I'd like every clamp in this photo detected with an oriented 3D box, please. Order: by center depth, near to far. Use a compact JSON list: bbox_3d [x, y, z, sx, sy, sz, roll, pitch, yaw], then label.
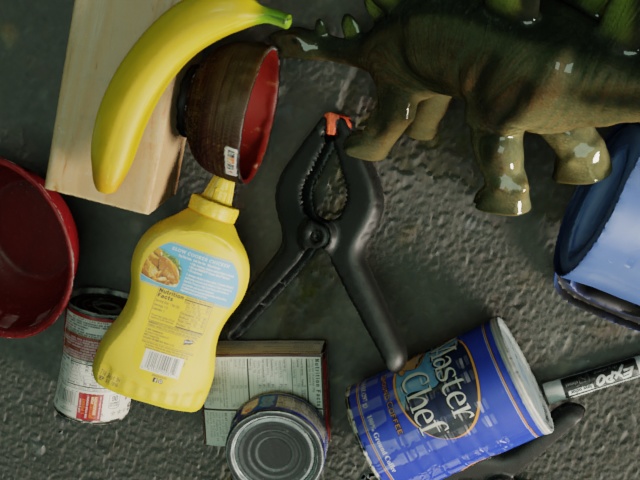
[{"bbox_3d":[-0.006,0.001,0.882,0.165,0.036,0.210,1,91,23],"label":"clamp"},{"bbox_3d":[0.160,0.198,0.917,0.171,0.039,0.120,-6,102,9],"label":"clamp"}]

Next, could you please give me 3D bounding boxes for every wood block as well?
[{"bbox_3d":[-0.148,-0.137,0.852,0.090,0.090,0.206,14,105,3],"label":"wood block"}]

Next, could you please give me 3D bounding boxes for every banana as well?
[{"bbox_3d":[-0.113,-0.120,0.779,0.198,0.037,0.070,-41,77,17],"label":"banana"}]

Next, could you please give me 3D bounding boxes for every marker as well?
[{"bbox_3d":[0.248,0.112,0.896,0.121,0.020,0.020,-19,100,11],"label":"marker"}]

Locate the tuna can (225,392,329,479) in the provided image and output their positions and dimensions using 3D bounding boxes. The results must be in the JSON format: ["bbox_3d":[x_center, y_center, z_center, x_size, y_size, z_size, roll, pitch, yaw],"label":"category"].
[{"bbox_3d":[-0.036,0.174,0.900,0.086,0.033,0.086,2,108,5],"label":"tuna can"}]

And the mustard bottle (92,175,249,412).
[{"bbox_3d":[-0.111,0.038,0.872,0.096,0.058,0.192,20,95,-16],"label":"mustard bottle"}]

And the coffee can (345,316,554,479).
[{"bbox_3d":[0.106,0.138,0.877,0.140,0.102,0.103,-27,98,13],"label":"coffee can"}]

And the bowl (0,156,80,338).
[{"bbox_3d":[-0.260,-0.001,0.904,0.162,0.055,0.162,8,110,23],"label":"bowl"}]

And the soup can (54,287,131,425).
[{"bbox_3d":[-0.192,0.100,0.925,0.068,0.068,0.102,12,105,4],"label":"soup can"}]

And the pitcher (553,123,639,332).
[{"bbox_3d":[0.308,0.019,0.820,0.243,0.149,0.145,24,89,-2],"label":"pitcher"}]

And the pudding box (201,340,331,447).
[{"bbox_3d":[-0.047,0.134,0.930,0.113,0.039,0.090,-1,104,5],"label":"pudding box"}]
